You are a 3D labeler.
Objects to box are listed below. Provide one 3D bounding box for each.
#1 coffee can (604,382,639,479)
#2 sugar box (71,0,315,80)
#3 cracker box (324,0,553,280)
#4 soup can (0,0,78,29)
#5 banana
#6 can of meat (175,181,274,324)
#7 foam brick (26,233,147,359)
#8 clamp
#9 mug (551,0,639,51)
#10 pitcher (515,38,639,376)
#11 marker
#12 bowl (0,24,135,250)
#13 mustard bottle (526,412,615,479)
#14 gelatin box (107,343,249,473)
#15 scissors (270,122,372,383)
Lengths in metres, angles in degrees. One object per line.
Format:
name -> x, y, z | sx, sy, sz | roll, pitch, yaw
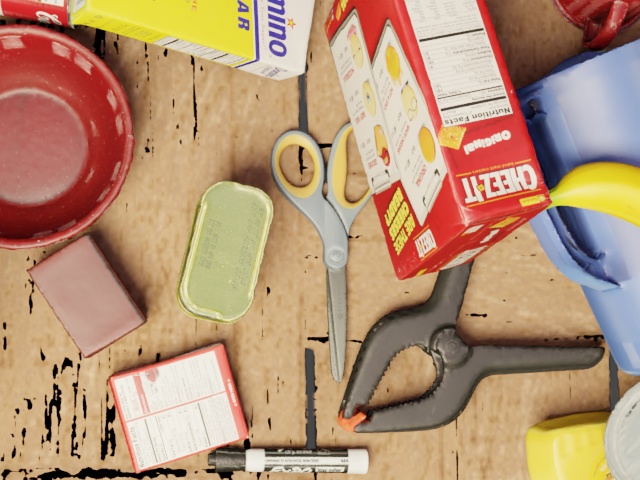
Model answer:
coffee can -> 0.283, 0.170, 0.776 | 0.140, 0.103, 0.103 | 42, 80, -38
sugar box -> -0.088, -0.183, 0.777 | 0.176, 0.048, 0.093 | 10, 84, -29
cracker box -> 0.075, -0.096, 0.750 | 0.072, 0.164, 0.214 | -14, 79, -14
soup can -> -0.225, -0.197, 0.779 | 0.102, 0.068, 0.068 | 9, 85, -7
banana -> 0.237, 0.001, 0.729 | 0.197, 0.037, 0.070 | 33, 108, -6
can of meat -> -0.069, 0.010, 0.778 | 0.057, 0.084, 0.102 | 13, 85, -7
foam brick -> -0.168, 0.042, 0.778 | 0.051, 0.053, 0.078 | -34, 90, -9
clamp -> 0.095, 0.071, 0.820 | 0.210, 0.036, 0.164 | -29, 86, -10
mug -> 0.232, -0.206, 0.837 | 0.093, 0.081, 0.117 | 20, 83, -6
pitcher -> 0.228, -0.022, 0.799 | 0.149, 0.145, 0.243 | -22, 92, 7
marker -> -0.024, 0.167, 0.805 | 0.121, 0.020, 0.020 | 2, 86, -8
bowl -> -0.216, -0.071, 0.777 | 0.162, 0.055, 0.162 | 1, 86, -8
mustard bottle -> 0.208, 0.231, 0.810 | 0.096, 0.058, 0.191 | -4, 87, -36
gelatin box -> -0.105, 0.124, 0.792 | 0.089, 0.030, 0.073 | -16, 90, -9
scissors -> -0.005, 0.001, 0.822 | 0.096, 0.016, 0.202 | 15, 83, -6
